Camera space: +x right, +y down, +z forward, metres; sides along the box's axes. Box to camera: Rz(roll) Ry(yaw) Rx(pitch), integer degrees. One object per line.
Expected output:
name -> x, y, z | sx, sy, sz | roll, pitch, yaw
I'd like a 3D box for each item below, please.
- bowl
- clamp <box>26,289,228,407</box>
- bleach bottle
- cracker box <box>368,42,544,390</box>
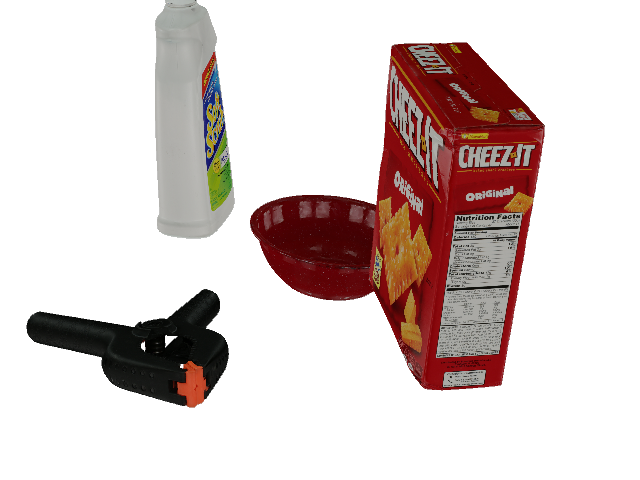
bowl -> 0.011, 0.012, 1.014 | 0.162, 0.055, 0.162 | 5, 24, -3
clamp -> -0.121, 0.079, 0.833 | 0.164, 0.036, 0.210 | -10, 16, -30
bleach bottle -> -0.135, -0.135, 1.089 | 0.068, 0.251, 0.102 | 5, 29, 15
cracker box -> 0.092, -0.020, 0.802 | 0.072, 0.214, 0.164 | -4, 30, -12
